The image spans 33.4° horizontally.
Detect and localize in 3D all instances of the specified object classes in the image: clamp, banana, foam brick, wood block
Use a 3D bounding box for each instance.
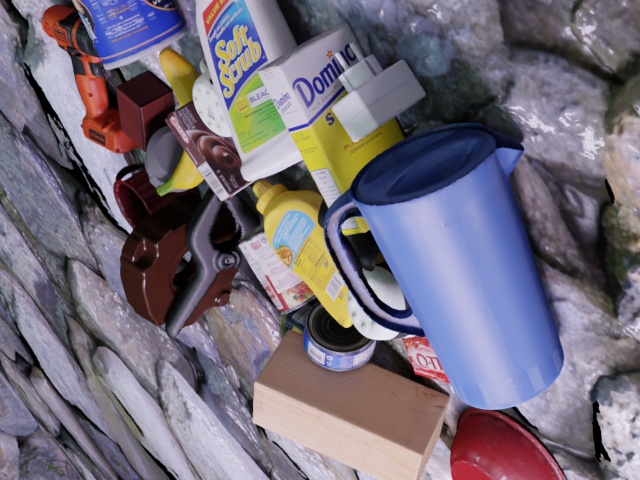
[{"bbox_3d":[-0.127,0.026,1.329,0.036,0.164,0.210,-135,32,-57],"label":"clamp"},{"bbox_3d":[-0.152,-0.131,1.235,0.037,0.069,0.198,-122,31,-48],"label":"banana"},{"bbox_3d":[0.045,-0.007,1.062,0.172,0.120,0.039,29,104,41],"label":"clamp"},{"bbox_3d":[-0.218,-0.163,1.348,0.051,0.052,0.078,39,147,27],"label":"foam brick"},{"bbox_3d":[0.034,0.198,1.237,0.206,0.090,0.090,21,140,14],"label":"wood block"}]

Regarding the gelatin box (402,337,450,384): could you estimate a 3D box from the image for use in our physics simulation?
[{"bbox_3d":[0.128,0.116,1.140,0.089,0.030,0.073,11,129,53],"label":"gelatin box"}]

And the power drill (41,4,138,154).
[{"bbox_3d":[-0.284,-0.210,1.395,0.185,0.057,0.187,29,140,45],"label":"power drill"}]

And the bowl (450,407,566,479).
[{"bbox_3d":[0.196,0.264,1.171,0.162,0.055,0.162,37,147,29],"label":"bowl"}]

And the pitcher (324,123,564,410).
[{"bbox_3d":[0.121,0.031,0.949,0.149,0.144,0.243,7,130,51],"label":"pitcher"}]

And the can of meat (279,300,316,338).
[{"bbox_3d":[0.001,0.130,1.322,0.084,0.057,0.102,31,145,34],"label":"can of meat"}]

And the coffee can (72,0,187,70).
[{"bbox_3d":[-0.222,-0.274,1.180,0.103,0.102,0.140,6,125,55],"label":"coffee can"}]

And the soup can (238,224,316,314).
[{"bbox_3d":[-0.044,0.028,1.270,0.102,0.068,0.069,59,152,-7],"label":"soup can"}]

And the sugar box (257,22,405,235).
[{"bbox_3d":[0.024,-0.103,0.997,0.048,0.093,0.176,-3,118,57],"label":"sugar box"}]

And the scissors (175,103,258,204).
[{"bbox_3d":[-0.119,-0.098,1.298,0.096,0.016,0.201,6,126,47],"label":"scissors"}]

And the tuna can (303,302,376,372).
[{"bbox_3d":[0.023,0.107,1.233,0.086,0.086,0.034,39,147,27],"label":"tuna can"}]

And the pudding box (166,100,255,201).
[{"bbox_3d":[-0.103,-0.113,1.185,0.113,0.089,0.039,57,154,-7],"label":"pudding box"}]

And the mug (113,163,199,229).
[{"bbox_3d":[-0.224,-0.065,1.430,0.117,0.081,0.093,37,147,30],"label":"mug"}]

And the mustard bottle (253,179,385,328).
[{"bbox_3d":[-0.008,0.001,1.191,0.192,0.058,0.096,45,136,18],"label":"mustard bottle"}]

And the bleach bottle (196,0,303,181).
[{"bbox_3d":[-0.077,-0.192,1.049,0.103,0.068,0.251,-24,89,33],"label":"bleach bottle"}]
